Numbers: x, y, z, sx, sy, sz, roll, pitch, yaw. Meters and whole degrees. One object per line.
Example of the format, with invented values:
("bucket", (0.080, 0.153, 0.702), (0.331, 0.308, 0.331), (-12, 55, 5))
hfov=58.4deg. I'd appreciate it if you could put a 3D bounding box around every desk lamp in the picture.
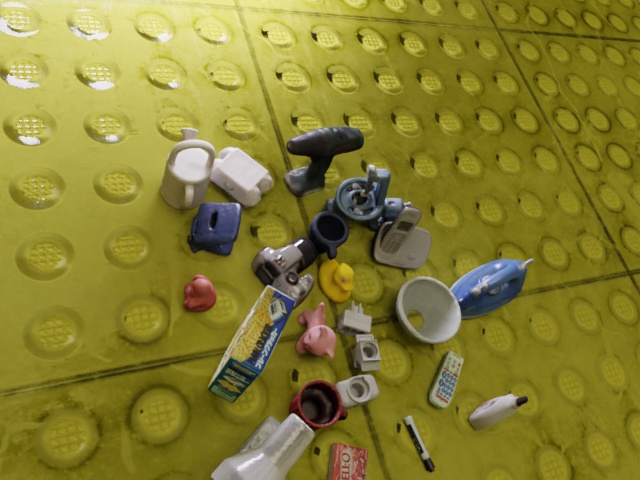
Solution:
("desk lamp", (-0.097, 0.390, 1.000), (0.118, 0.213, 0.204), (43, 55, 4))

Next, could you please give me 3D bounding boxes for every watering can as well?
("watering can", (-0.286, -0.163, 1.243), (0.101, 0.194, 0.172), (-19, 71, -30))

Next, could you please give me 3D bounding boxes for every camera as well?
("camera", (-0.057, 0.058, 1.274), (0.137, 0.100, 0.143), (-36, 80, -34))

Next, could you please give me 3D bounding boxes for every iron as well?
("iron", (0.417, 0.116, 1.421), (0.259, 0.141, 0.118), (-22, 73, -31))

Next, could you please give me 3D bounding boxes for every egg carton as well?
("egg carton", (-0.191, -0.148, 1.352), (0.150, 0.069, 0.107), (37, 55, 0))

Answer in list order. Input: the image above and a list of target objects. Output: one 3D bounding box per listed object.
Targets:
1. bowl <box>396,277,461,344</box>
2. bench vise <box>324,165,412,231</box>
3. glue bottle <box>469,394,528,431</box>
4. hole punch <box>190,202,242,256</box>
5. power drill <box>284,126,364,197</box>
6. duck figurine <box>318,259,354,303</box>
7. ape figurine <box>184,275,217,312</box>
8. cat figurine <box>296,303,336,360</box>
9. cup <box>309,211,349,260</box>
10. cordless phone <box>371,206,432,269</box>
("bowl", (0.244, 0.175, 1.354), (0.168, 0.074, 0.167), (11, 59, -18))
("bench vise", (0.134, -0.113, 1.380), (0.208, 0.219, 0.121), (-9, 66, -27))
("glue bottle", (0.398, 0.367, 1.251), (0.078, 0.173, 0.037), (-34, 79, -34))
("hole punch", (-0.228, -0.029, 1.255), (0.101, 0.091, 0.108), (13, 58, -16))
("power drill", (-0.009, -0.194, 1.372), (0.230, 0.208, 0.075), (-23, 73, -32))
("duck figurine", (0.045, 0.083, 1.313), (0.078, 0.086, 0.104), (-14, 68, -29))
("ape figurine", (-0.245, 0.106, 1.171), (0.076, 0.092, 0.078), (36, 55, -1))
("cat figurine", (-0.002, 0.195, 1.210), (0.067, 0.117, 0.128), (12, 58, -17))
("cup", (0.012, 0.005, 1.338), (0.092, 0.095, 0.117), (3, 61, -22))
("cordless phone", (0.218, -0.010, 1.380), (0.148, 0.185, 0.094), (9, 59, -18))
